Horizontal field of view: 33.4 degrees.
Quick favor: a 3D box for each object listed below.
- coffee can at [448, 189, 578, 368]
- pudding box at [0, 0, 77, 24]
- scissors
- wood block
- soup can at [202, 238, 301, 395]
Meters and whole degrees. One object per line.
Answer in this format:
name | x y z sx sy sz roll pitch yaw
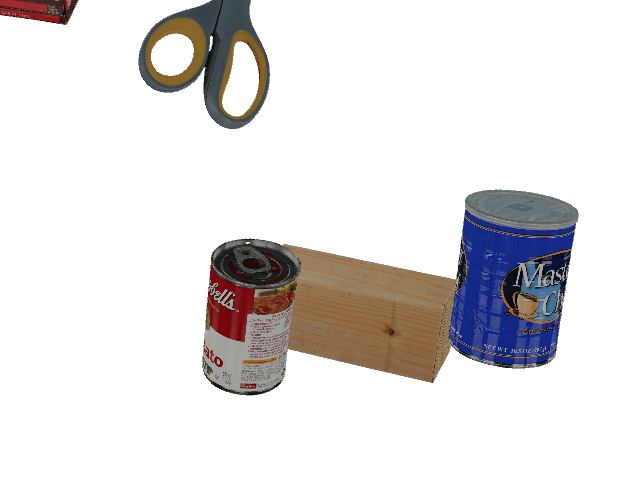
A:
coffee can | 0.178 0.034 0.993 0.103 0.140 0.103 4 19 -2
pudding box | -0.241 -0.223 0.879 0.090 0.039 0.113 8 37 -4
scissors | -0.074 -0.171 0.725 0.096 0.202 0.016 5 -20 -18
wood block | 0.038 0.077 1.168 0.206 0.091 0.090 12 22 16
soup can | -0.054 0.059 0.820 0.068 0.102 0.068 6 29 -4
